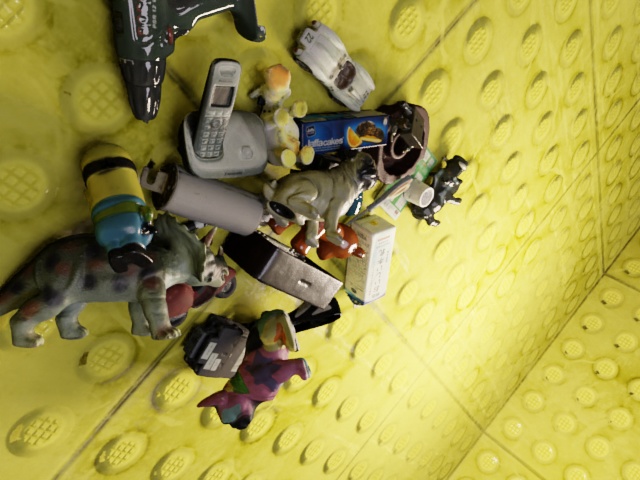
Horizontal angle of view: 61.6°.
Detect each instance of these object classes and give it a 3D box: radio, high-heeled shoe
[{"bbox_3d":[-0.070,0.050,1.030,0.073,0.131,0.229,-56,140,0],"label":"radio"},{"bbox_3d":[-0.066,0.201,1.129,0.248,0.145,0.086,-52,139,-7],"label":"high-heeled shoe"}]

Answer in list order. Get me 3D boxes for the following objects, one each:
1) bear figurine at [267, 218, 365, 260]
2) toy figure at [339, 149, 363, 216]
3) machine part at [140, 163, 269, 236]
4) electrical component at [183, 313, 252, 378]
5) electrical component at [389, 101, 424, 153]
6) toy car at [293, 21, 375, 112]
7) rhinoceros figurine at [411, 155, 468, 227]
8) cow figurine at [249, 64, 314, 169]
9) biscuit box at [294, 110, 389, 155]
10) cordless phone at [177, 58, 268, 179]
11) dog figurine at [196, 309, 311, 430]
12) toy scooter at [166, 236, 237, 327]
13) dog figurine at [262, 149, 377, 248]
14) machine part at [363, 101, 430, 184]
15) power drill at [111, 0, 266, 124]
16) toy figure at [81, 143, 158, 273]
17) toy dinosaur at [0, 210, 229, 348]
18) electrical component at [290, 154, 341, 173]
[{"bbox_3d":[0.001,-0.006,1.080,0.132,0.120,0.195,-43,144,-9],"label":"bear figurine"},{"bbox_3d":[0.059,-0.124,1.097,0.058,0.064,0.154,-3,120,0],"label":"toy figure"},{"bbox_3d":[-0.179,-0.062,0.872,0.243,0.079,0.079,18,103,-43],"label":"machine part"},{"bbox_3d":[-0.203,0.212,1.069,0.134,0.058,0.115,30,91,-51],"label":"electrical component"},{"bbox_3d":[0.175,-0.220,1.075,0.102,0.045,0.078,26,66,-53],"label":"electrical component"},{"bbox_3d":[0.027,-0.300,0.944,0.073,0.056,0.201,-57,141,2],"label":"toy car"},{"bbox_3d":[0.295,-0.124,1.328,0.190,0.073,0.112,-50,130,-3],"label":"rhinoceros figurine"},{"bbox_3d":[-0.072,-0.204,0.897,0.068,0.098,0.167,-23,113,-34],"label":"cow figurine"},{"bbox_3d":[0.033,-0.201,0.997,0.203,0.059,0.062,-13,119,-31],"label":"biscuit box"},{"bbox_3d":[-0.132,-0.186,0.807,0.146,0.089,0.184,-10,138,-40],"label":"cordless phone"},{"bbox_3d":[-0.136,0.252,1.038,0.219,0.191,0.108,-22,174,-4],"label":"dog figurine"},{"bbox_3d":[-0.226,0.065,0.931,0.184,0.075,0.135,-26,133,-35],"label":"toy scooter"},{"bbox_3d":[0.004,-0.103,0.935,0.172,0.121,0.190,43,63,-36],"label":"dog figurine"},{"bbox_3d":[0.160,-0.208,1.142,0.179,0.056,0.179,-25,131,-33],"label":"machine part"},{"bbox_3d":[-0.181,-0.291,0.736,0.207,0.086,0.231,-20,127,-25],"label":"power drill"},{"bbox_3d":[-0.273,-0.049,0.729,0.082,0.180,0.089,-6,149,-27],"label":"toy figure"},{"bbox_3d":[-0.322,0.053,0.785,0.405,0.131,0.192,1,83,-21],"label":"toy dinosaur"},{"bbox_3d":[-0.001,-0.137,1.018,0.119,0.075,0.047,4,113,-42],"label":"electrical component"}]
